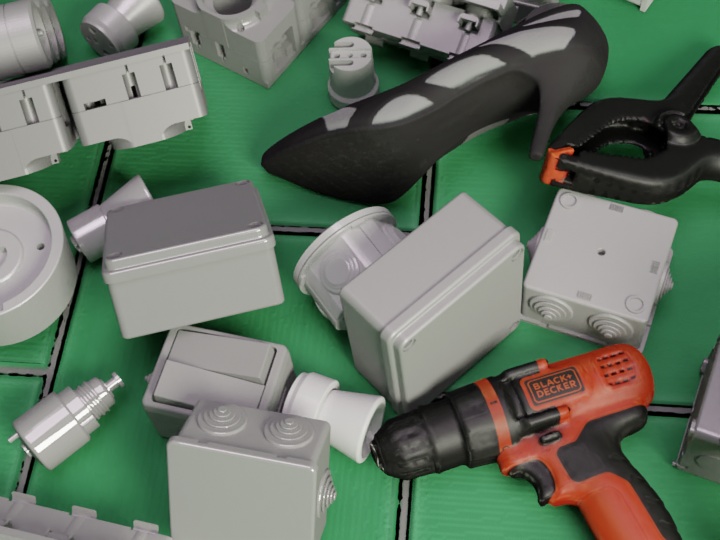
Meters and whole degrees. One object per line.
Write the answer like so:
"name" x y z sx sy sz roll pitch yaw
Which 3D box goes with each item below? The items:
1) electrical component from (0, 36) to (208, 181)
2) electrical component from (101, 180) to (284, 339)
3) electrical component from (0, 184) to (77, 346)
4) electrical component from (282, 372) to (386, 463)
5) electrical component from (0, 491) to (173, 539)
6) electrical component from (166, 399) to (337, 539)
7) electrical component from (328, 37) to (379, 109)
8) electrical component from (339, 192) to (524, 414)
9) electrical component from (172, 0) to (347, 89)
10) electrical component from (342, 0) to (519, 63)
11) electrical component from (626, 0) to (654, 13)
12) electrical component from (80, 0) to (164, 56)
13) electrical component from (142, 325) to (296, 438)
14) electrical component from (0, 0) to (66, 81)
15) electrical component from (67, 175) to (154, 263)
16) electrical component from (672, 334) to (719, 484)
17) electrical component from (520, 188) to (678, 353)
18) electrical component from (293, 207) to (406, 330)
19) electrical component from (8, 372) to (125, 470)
"electrical component" -0.208 -0.116 0.782 0.186 0.060 0.105 -15 16 -4
"electrical component" -0.112 -0.010 0.718 0.109 0.056 0.108 -13 24 -7
"electrical component" -0.251 0.002 0.749 0.108 0.060 0.108 -2 60 3
"electrical component" -0.017 0.093 0.687 0.055 0.045 0.045 18 63 15
"electrical component" -0.175 0.178 0.634 0.121 0.078 0.063 10 33 10
"electrical component" -0.064 0.129 0.640 0.100 0.099 0.048 9 31 9
"electrical component" -0.006 -0.151 0.828 0.040 0.046 0.040 -2 60 3
"electrical component" 0.048 0.024 0.686 0.109 0.108 0.056 -38 62 -17
"electrical component" -0.070 -0.234 0.872 0.089 0.061 0.150 29 66 19
"electrical component" 0.053 -0.198 0.837 0.121 0.079 0.063 21 93 16
"electrical component" 0.230 -0.307 0.820 0.060 0.186 0.105 29 66 19
"electrical component" -0.193 -0.203 0.873 0.045 0.045 0.055 30 67 20
"electrical component" -0.096 0.075 0.694 0.096 0.061 0.061 11 61 10
"electrical component" -0.274 -0.175 0.825 0.074 0.052 0.138 -15 17 -4
"electrical component" -0.177 -0.034 0.777 0.065 0.044 0.044 -30 62 -7
"electrical component" 0.240 0.081 0.664 0.061 0.061 0.096 19 63 15
"electrical component" 0.161 -0.001 0.728 0.100 0.048 0.099 17 64 15
"electrical component" 0.000 0.000 0.721 0.080 0.080 0.051 -32 68 -14
"electrical component" -0.189 0.095 0.701 0.078 0.040 0.040 -39 64 -17
